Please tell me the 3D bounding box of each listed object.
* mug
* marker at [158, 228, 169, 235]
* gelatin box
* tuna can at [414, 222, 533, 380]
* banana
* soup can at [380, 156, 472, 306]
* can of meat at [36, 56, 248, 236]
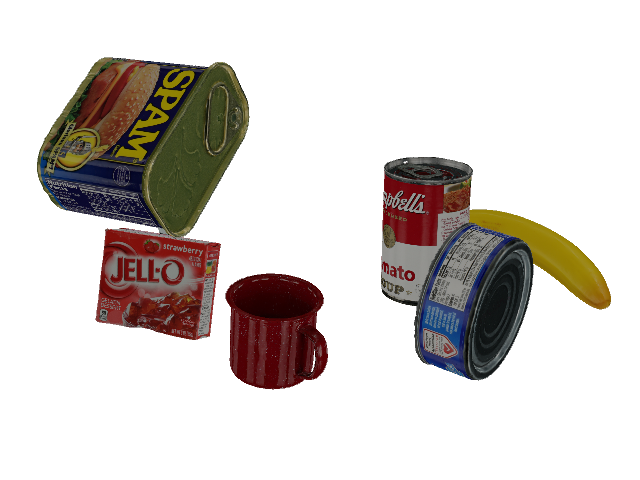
[{"bbox_3d":[-0.037,0.093,1.018,0.117,0.081,0.093,25,33,37],"label":"mug"},{"bbox_3d":[-0.170,0.004,1.202,0.020,0.121,0.020,-8,30,4],"label":"marker"},{"bbox_3d":[-0.124,0.032,0.812,0.089,0.073,0.030,9,5,19],"label":"gelatin box"},{"bbox_3d":[0.089,0.035,0.607,0.034,0.086,0.086,19,9,29],"label":"tuna can"},{"bbox_3d":[0.194,0.010,1.028,0.198,0.069,0.037,20,-27,27],"label":"banana"},{"bbox_3d":[0.081,-0.008,0.830,0.068,0.102,0.068,1,20,0],"label":"soup can"},{"bbox_3d":[-0.102,-0.058,0.613,0.084,0.102,0.057,10,-33,27],"label":"can of meat"}]
